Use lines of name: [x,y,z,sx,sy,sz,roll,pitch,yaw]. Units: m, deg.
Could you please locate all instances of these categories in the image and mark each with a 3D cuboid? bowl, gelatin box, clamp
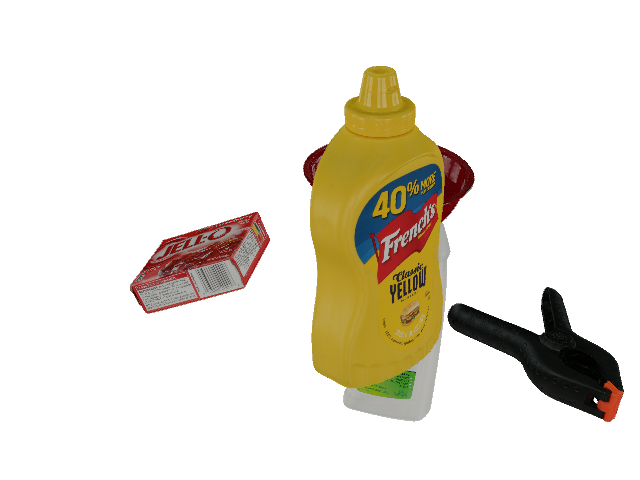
bowl: [0.063,-0.044,1.019,0.162,0.055,0.162,2,29,-1]
gelatin box: [-0.090,0.016,0.804,0.089,0.030,0.073,-15,23,22]
clamp: [0.206,0.092,0.927,0.120,0.039,0.172,-19,40,-30]

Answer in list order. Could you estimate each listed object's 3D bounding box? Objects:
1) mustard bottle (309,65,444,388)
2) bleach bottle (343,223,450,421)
mustard bottle: [0.036,-0.011,0.645,0.096,0.192,0.058,-25,35,-37]
bleach bottle: [0.087,0.070,1.190,0.103,0.251,0.068,9,14,18]
